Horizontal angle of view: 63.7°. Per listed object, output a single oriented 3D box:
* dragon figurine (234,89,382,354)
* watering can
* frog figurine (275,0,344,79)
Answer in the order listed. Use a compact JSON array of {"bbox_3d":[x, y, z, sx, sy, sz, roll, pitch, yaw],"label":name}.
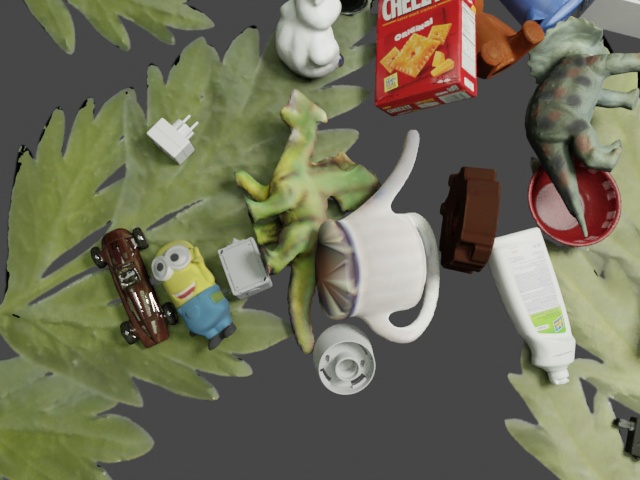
[{"bbox_3d":[0.003,-0.043,0.856,0.244,0.122,0.408,-22,97,-12],"label":"dragon figurine"},{"bbox_3d":[0.094,-0.005,0.822,0.225,0.103,0.348,-4,87,-29],"label":"watering can"},{"bbox_3d":[-0.018,-0.358,0.882,0.123,0.158,0.138,-25,82,-5],"label":"frog figurine"}]
